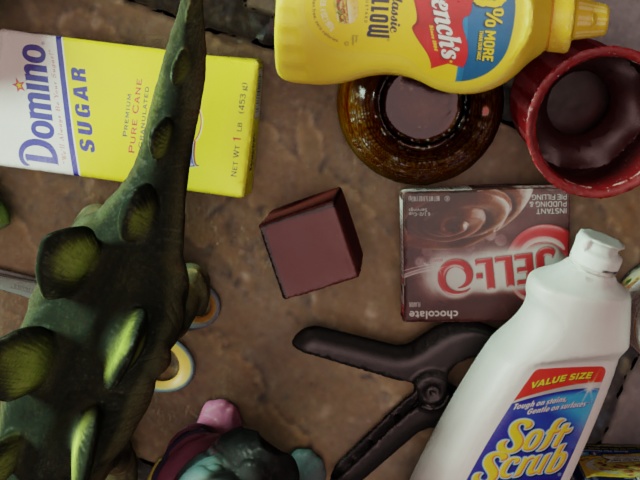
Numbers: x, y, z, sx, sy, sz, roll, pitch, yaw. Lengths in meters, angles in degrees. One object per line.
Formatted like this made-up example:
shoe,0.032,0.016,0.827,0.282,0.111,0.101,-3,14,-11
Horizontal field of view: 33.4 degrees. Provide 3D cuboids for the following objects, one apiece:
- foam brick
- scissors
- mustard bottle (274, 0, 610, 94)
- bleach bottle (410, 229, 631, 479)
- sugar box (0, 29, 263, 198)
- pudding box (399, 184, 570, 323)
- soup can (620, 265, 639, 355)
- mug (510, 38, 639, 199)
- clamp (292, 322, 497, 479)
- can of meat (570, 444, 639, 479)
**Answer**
foam brick,-0.005,0.001,0.706,0.053,0.078,0.051,-18,98,8
scissors,-0.170,0.061,0.757,0.202,0.016,0.096,0,98,4
mustard bottle,0.071,-0.135,0.627,0.191,0.058,0.096,5,106,6
bleach bottle,0.126,0.109,0.689,0.102,0.068,0.251,13,110,-16
sugar box,-0.130,-0.085,0.717,0.176,0.048,0.093,7,98,2
pudding box,0.110,0.008,0.718,0.113,0.039,0.090,-1,99,4
soup can,0.232,0.054,0.684,0.068,0.102,0.068,1,98,3
mug,0.179,-0.084,0.672,0.117,0.081,0.093,-8,110,0
clamp,0.071,0.109,0.737,0.171,0.039,0.120,-5,112,2
can of meat,0.214,0.175,0.713,0.102,0.084,0.057,1,99,4
